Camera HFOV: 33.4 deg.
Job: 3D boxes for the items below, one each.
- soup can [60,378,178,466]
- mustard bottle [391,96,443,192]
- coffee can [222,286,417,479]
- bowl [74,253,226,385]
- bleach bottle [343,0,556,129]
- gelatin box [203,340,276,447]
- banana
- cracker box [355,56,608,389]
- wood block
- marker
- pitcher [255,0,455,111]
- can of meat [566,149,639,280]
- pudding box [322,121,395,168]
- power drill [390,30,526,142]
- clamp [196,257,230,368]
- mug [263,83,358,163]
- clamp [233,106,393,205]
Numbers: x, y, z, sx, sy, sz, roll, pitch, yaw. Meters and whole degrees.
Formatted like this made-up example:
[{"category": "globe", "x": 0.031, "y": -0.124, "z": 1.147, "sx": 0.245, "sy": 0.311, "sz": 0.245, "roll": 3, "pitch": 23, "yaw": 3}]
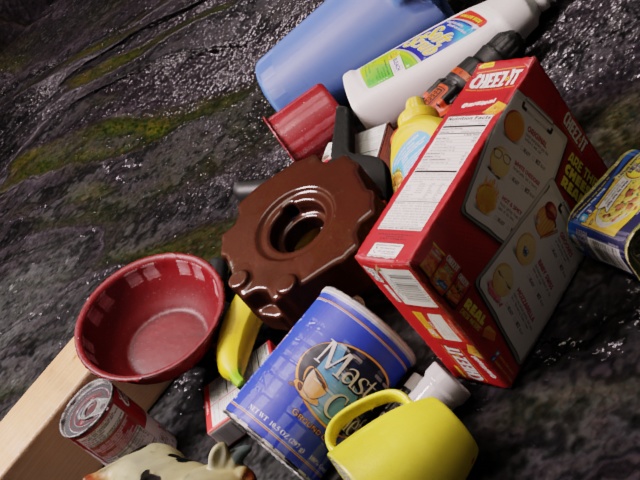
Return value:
[{"category": "soup can", "x": -0.198, "y": 0.194, "z": 1.058, "sx": 0.069, "sy": 0.102, "sz": 0.068, "roll": -30, "pitch": 32, "yaw": 21}, {"category": "mustard bottle", "x": 0.104, "y": -0.056, "z": 0.995, "sx": 0.096, "sy": 0.058, "sz": 0.191, "roll": 125, "pitch": 144, "yaw": -49}, {"category": "coffee can", "x": 0.000, "y": 0.125, "z": 0.914, "sx": 0.140, "sy": 0.102, "sz": 0.103, "roll": -49, "pitch": 31, "yaw": -11}, {"category": "bowl", "x": -0.164, "y": 0.090, "z": 1.082, "sx": 0.162, "sy": 0.055, "sz": 0.162, "roll": -11, "pitch": 46, "yaw": 11}, {"category": "bleach bottle", "x": 0.149, "y": -0.216, "z": 1.214, "sx": 0.251, "sy": 0.068, "sz": 0.102, "roll": -32, "pitch": 30, "yaw": 13}, {"category": "gelatin box", "x": -0.070, "y": 0.150, "z": 1.037, "sx": 0.089, "sy": 0.030, "sz": 0.073, "roll": -36, "pitch": 29, "yaw": 11}, {"category": "banana", "x": -0.058, "y": 0.065, "z": 1.061, "sx": 0.070, "sy": 0.037, "sz": 0.197, "roll": 1, "pitch": 55, "yaw": 37}, {"category": "cracker box", "x": 0.140, "y": -0.014, "z": 0.866, "sx": 0.072, "sy": 0.164, "sz": 0.213, "roll": 5, "pitch": 55, "yaw": 49}, {"category": "wood block", "x": -0.266, "y": 0.190, "z": 1.156, "sx": 0.206, "sy": 0.090, "sz": 0.090, "roll": -51, "pitch": 31, "yaw": -14}, {"category": "marker", "x": 0.048, "y": 0.162, "z": 0.893, "sx": 0.121, "sy": 0.020, "sz": 0.020, "roll": -49, "pitch": 31, "yaw": -10}, {"category": "pitcher", "x": 0.045, "y": -0.247, "z": 1.327, "sx": 0.243, "sy": 0.149, "sz": 0.145, "roll": -35, "pitch": 46, "yaw": 20}, {"category": "can of meat", "x": 0.257, "y": -0.020, "z": 0.844, "sx": 0.102, "sy": 0.057, "sz": 0.084, "roll": -46, "pitch": 28, "yaw": -6}, {"category": "pudding box", "x": 0.039, "y": -0.071, "z": 1.180, "sx": 0.090, "sy": 0.039, "sz": 0.113, "roll": -15, "pitch": 43, "yaw": 35}, {"category": "power drill", "x": 0.174, "y": -0.131, "z": 1.082, "sx": 0.184, "sy": 0.057, "sz": 0.188, "roll": -46, "pitch": 27, "yaw": 0}, {"category": "clamp", "x": -0.139, "y": 0.095, "z": 1.178, "sx": 0.120, "sy": 0.039, "sz": 0.171, "roll": -40, "pitch": 30, "yaw": 7}, {"category": "mug", "x": -0.008, "y": -0.131, "z": 1.277, "sx": 0.081, "sy": 0.093, "sz": 0.117, "roll": -36, "pitch": -6, "yaw": 2}, {"category": "clamp", "x": 0.020, "y": -0.071, "z": 1.127, "sx": 0.164, "sy": 0.036, "sz": 0.210, "roll": -43, "pitch": 38, "yaw": -16}]
